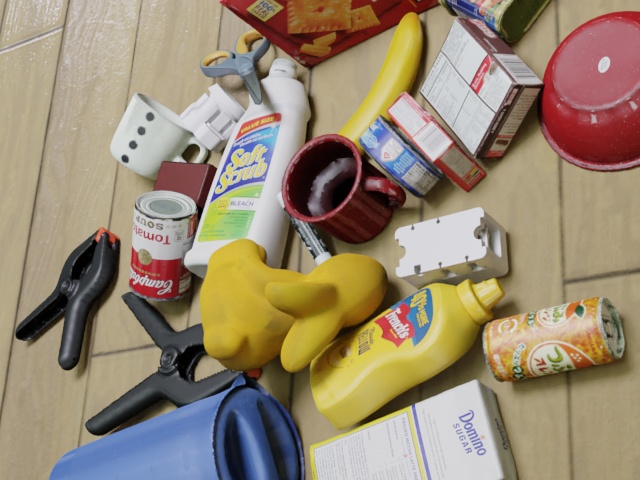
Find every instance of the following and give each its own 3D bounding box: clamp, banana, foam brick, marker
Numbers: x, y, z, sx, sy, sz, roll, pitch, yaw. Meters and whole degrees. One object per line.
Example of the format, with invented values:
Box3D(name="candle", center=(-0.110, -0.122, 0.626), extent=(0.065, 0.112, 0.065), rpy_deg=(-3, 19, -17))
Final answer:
Box3D(name="clamp", center=(-0.154, 0.124, 1.136), extent=(0.210, 0.036, 0.164), rpy_deg=(-9, 63, 30))
Box3D(name="banana", center=(0.057, -0.147, 1.108), extent=(0.070, 0.037, 0.198), rpy_deg=(39, 94, 38))
Box3D(name="foam brick", center=(-0.142, -0.055, 1.198), extent=(0.078, 0.053, 0.051), rpy_deg=(7, 73, 37))
Box3D(name="clamp", center=(-0.284, 0.069, 1.252), extent=(0.120, 0.039, 0.171), rpy_deg=(33, 90, 39))
Box3D(name="marker", center=(-0.007, 0.001, 1.075), extent=(0.020, 0.020, 0.121), rpy_deg=(-36, 72, 17))

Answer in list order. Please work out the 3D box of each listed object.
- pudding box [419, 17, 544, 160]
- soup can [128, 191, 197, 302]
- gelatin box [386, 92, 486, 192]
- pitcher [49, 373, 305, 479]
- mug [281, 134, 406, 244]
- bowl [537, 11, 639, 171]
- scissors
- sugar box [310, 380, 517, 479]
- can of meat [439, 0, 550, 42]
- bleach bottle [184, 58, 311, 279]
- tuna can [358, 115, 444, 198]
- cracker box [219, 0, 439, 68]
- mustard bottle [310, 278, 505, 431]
Box3D(name="pudding box", center=(0.150, -0.145, 1.016), extent=(0.113, 0.039, 0.090), rpy_deg=(59, 138, 39))
Box3D(name="soup can", center=(-0.169, 0.006, 1.151), extent=(0.069, 0.068, 0.102), rpy_deg=(35, 127, 40))
Box3D(name="gelatin box", center=(0.111, -0.095, 1.022), extent=(0.030, 0.073, 0.089), rpy_deg=(-45, 50, 10))
Box3D(name="pitcher", center=(-0.145, 0.239, 1.021), extent=(0.243, 0.149, 0.145), rpy_deg=(-21, 102, 31))
Box3D(name="mug", center=(0.032, -0.047, 1.051), extent=(0.117, 0.081, 0.093), rpy_deg=(-1, 69, 36))
Box3D(name="bowl", center=(0.260, -0.145, 0.950), extent=(0.162, 0.055, 0.162), rpy_deg=(-15, 62, 30))
Box3D(name="scissors", center=(-0.098, -0.183, 1.187), extent=(0.096, 0.016, 0.201), rpy_deg=(-18, 31, 15))
Box3D(name="sugar box", center=(0.078, 0.198, 0.931), extent=(0.176, 0.048, 0.093), rpy_deg=(-24, 56, 21))
Box3D(name="can of meat", center=(0.182, -0.255, 1.056), extent=(0.084, 0.057, 0.102), rpy_deg=(40, 95, 38))
Box3D(name="bleach bottle", center=(-0.069, -0.079, 1.152), extent=(0.103, 0.068, 0.251), rpy_deg=(-2, 67, 32))
Box3D(name="tuna can", center=(0.078, -0.080, 1.031), extent=(0.034, 0.086, 0.086), rpy_deg=(-47, 50, 10))
Box3D(name="cracker box", center=(0.024, -0.277, 1.108), extent=(0.214, 0.164, 0.072), rpy_deg=(-22, 61, 27))
Box3D(name="mustard bottle", center=(0.081, 0.091, 0.960), extent=(0.192, 0.058, 0.096), rpy_deg=(-33, 23, 17))
